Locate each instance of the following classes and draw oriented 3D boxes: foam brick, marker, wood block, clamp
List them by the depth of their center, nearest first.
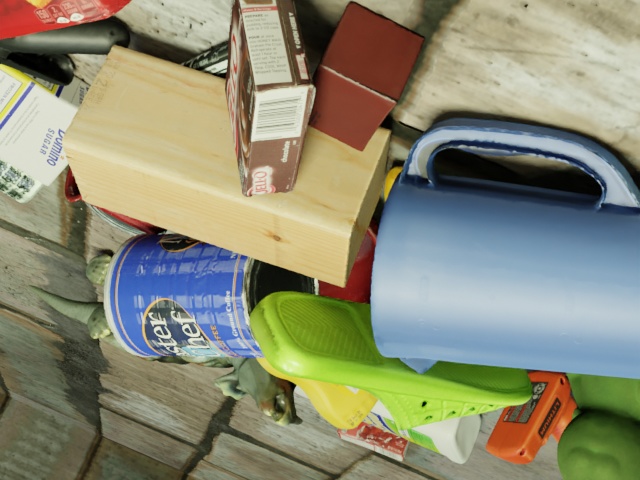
[{"bbox_3d":[0.023,-0.100,0.665,0.053,0.051,0.078,27,158,-5],"label":"foam brick"},{"bbox_3d":[-0.081,-0.124,0.758,0.020,0.020,0.121,36,155,-29],"label":"marker"},{"bbox_3d":[-0.064,-0.051,0.758,0.206,0.090,0.091,18,155,8],"label":"wood block"},{"bbox_3d":[-0.225,-0.147,0.762,0.171,0.039,0.120,6,165,-43],"label":"clamp"}]

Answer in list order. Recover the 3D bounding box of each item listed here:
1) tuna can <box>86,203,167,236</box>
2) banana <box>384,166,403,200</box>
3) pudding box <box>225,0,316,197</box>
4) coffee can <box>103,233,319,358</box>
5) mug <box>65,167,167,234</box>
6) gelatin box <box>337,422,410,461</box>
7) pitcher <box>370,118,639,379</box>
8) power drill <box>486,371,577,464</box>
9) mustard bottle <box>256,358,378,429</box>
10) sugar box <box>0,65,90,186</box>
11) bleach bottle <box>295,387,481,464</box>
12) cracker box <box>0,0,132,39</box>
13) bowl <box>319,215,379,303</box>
[{"bbox_3d":[-0.184,-0.035,1.046,0.086,0.033,0.086,20,158,8],"label":"tuna can"},{"bbox_3d":[0.110,0.004,0.846,0.197,0.037,0.070,33,139,-26],"label":"banana"},{"bbox_3d":[-0.035,-0.094,0.662,0.039,0.090,0.114,-5,151,-13],"label":"pudding box"},{"bbox_3d":[-0.086,0.043,0.850,0.141,0.102,0.102,-3,148,32],"label":"coffee can"},{"bbox_3d":[-0.149,-0.055,0.887,0.081,0.093,0.117,30,167,-30],"label":"mug"},{"bbox_3d":[0.075,0.227,1.343,0.089,0.073,0.030,18,157,15],"label":"gelatin box"},{"bbox_3d":[0.161,0.018,0.700,0.243,0.145,0.149,6,159,19],"label":"pitcher"},{"bbox_3d":[0.250,0.234,1.064,0.187,0.184,0.057,44,152,-23],"label":"power drill"},{"bbox_3d":[-0.016,0.107,1.115,0.191,0.096,0.058,41,158,-17],"label":"mustard bottle"},{"bbox_3d":[-0.271,-0.125,0.870,0.176,0.048,0.093,32,130,-25],"label":"sugar box"},{"bbox_3d":[0.063,0.193,1.294,0.251,0.068,0.102,15,157,27],"label":"bleach bottle"},{"bbox_3d":[-0.204,-0.209,0.567,0.164,0.072,0.213,2,140,41],"label":"cracker box"},{"bbox_3d":[-0.006,0.001,0.882,0.162,0.055,0.162,17,134,18],"label":"bowl"}]
